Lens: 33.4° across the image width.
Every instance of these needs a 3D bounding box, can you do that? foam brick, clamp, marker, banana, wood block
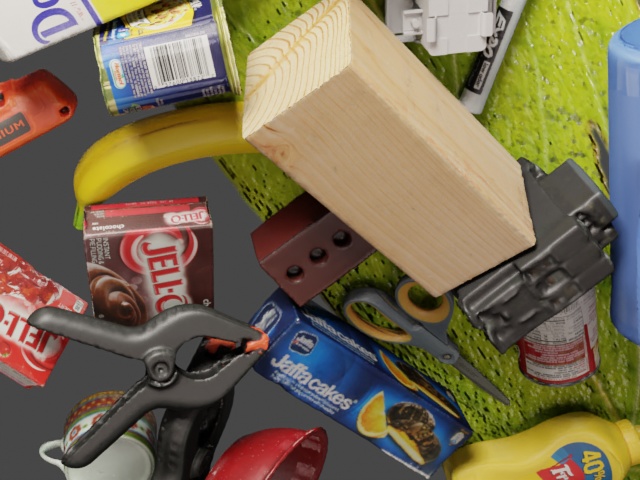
[{"bbox_3d":[-0.005,0.001,0.803,0.078,0.051,0.053,-37,119,10],"label":"foam brick"},{"bbox_3d":[-0.110,0.176,0.839,0.036,0.164,0.210,20,108,15],"label":"clamp"},{"bbox_3d":[0.130,-0.149,0.767,0.020,0.020,0.121,12,115,-18],"label":"marker"},{"bbox_3d":[-0.095,-0.065,0.760,0.198,0.037,0.069,-18,149,2],"label":"banana"},{"bbox_3d":[0.050,-0.061,0.734,0.091,0.090,0.205,-31,129,28],"label":"wood block"},{"bbox_3d":[-0.122,0.101,0.778,0.171,0.039,0.120,-4,105,-10],"label":"clamp"}]

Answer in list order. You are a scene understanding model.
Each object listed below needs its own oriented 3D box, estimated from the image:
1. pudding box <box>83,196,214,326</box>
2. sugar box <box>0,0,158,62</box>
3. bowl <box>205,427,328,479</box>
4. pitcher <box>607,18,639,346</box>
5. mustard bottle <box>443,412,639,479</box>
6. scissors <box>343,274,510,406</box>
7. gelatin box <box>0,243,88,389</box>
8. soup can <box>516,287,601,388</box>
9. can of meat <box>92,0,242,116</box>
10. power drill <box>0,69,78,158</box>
[{"bbox_3d":[-0.124,0.022,0.784,0.090,0.039,0.113,-5,136,-9],"label":"pudding box"},{"bbox_3d":[-0.132,-0.184,0.646,0.176,0.048,0.093,-30,122,-21],"label":"sugar box"},{"bbox_3d":[-0.058,0.214,0.877,0.055,0.161,0.162,27,116,19],"label":"bowl"},{"bbox_3d":[0.272,-0.038,0.790,0.145,0.149,0.243,-15,117,-4],"label":"pitcher"},{"bbox_3d":[0.211,0.203,0.955,0.191,0.058,0.096,-19,120,-2],"label":"mustard bottle"},{"bbox_3d":[0.111,0.080,0.877,0.201,0.016,0.096,27,134,-23],"label":"scissors"},{"bbox_3d":[-0.223,0.055,0.776,0.089,0.073,0.030,40,149,-27],"label":"gelatin box"},{"bbox_3d":[0.190,0.059,0.866,0.068,0.068,0.102,-15,120,-3],"label":"soup can"},{"bbox_3d":[-0.099,-0.124,0.687,0.084,0.102,0.057,-12,119,-3],"label":"can of meat"},{"bbox_3d":[-0.234,-0.146,0.675,0.184,0.057,0.187,-28,118,1],"label":"power drill"}]
